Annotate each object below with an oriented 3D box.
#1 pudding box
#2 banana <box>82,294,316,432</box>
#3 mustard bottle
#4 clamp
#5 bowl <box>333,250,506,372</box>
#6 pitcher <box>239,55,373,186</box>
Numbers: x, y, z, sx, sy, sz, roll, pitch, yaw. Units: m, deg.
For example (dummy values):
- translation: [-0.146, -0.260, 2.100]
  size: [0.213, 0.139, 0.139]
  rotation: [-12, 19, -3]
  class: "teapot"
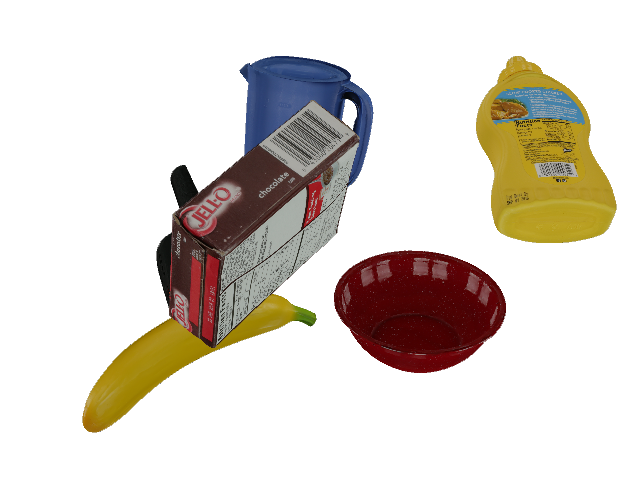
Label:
- translation: [-0.031, -0.008, 0.568]
  size: [0.113, 0.039, 0.090]
  rotation: [-41, -20, -31]
  class: "pudding box"
- translation: [-0.100, 0.085, 0.799]
  size: [0.198, 0.069, 0.037]
  rotation: [-25, 36, 2]
  class: "banana"
- translation: [0.183, -0.087, 0.909]
  size: [0.096, 0.191, 0.058]
  rotation: [-1, -38, -4]
  class: "mustard bottle"
- translation: [-0.112, -0.004, 1.065]
  size: [0.165, 0.036, 0.209]
  rotation: [19, 39, 15]
  class: "clamp"
- translation: [0.092, 0.076, 1.015]
  size: [0.162, 0.055, 0.162]
  rotation: [1, 34, -1]
  class: "bowl"
- translation: [-0.031, -0.112, 1.398]
  size: [0.144, 0.243, 0.149]
  rotation: [-2, 24, -22]
  class: "pitcher"
